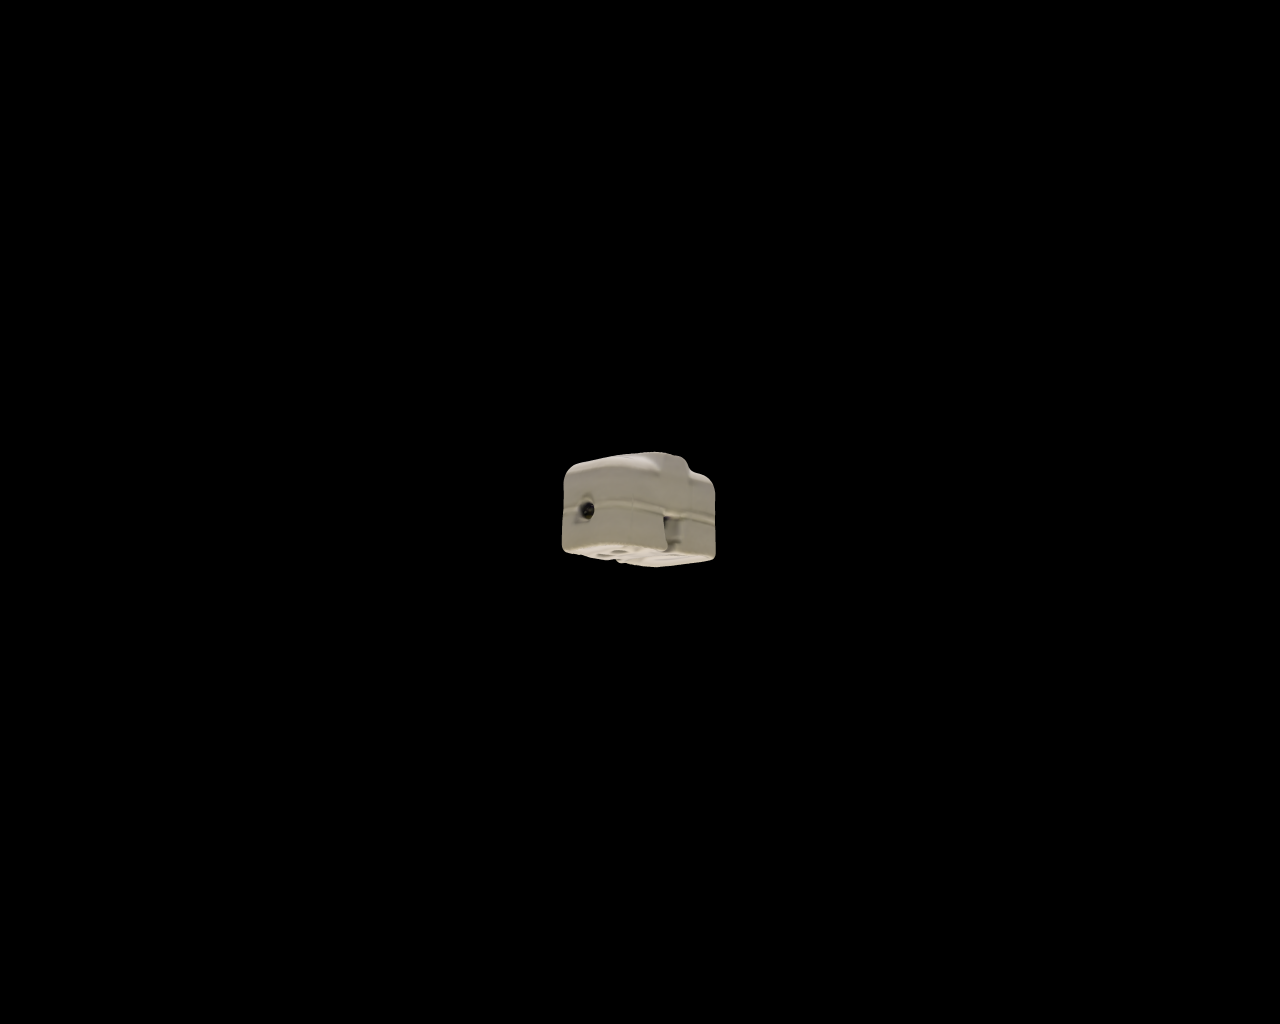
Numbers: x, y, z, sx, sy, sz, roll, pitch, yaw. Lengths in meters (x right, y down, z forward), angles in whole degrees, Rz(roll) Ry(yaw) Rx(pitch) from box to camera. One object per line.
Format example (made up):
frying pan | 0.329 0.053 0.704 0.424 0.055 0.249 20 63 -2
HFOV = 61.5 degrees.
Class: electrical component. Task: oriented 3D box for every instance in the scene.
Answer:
electrical component | 0.001 -0.003 0.650 0.053 0.059 0.095 -10 -15 42
